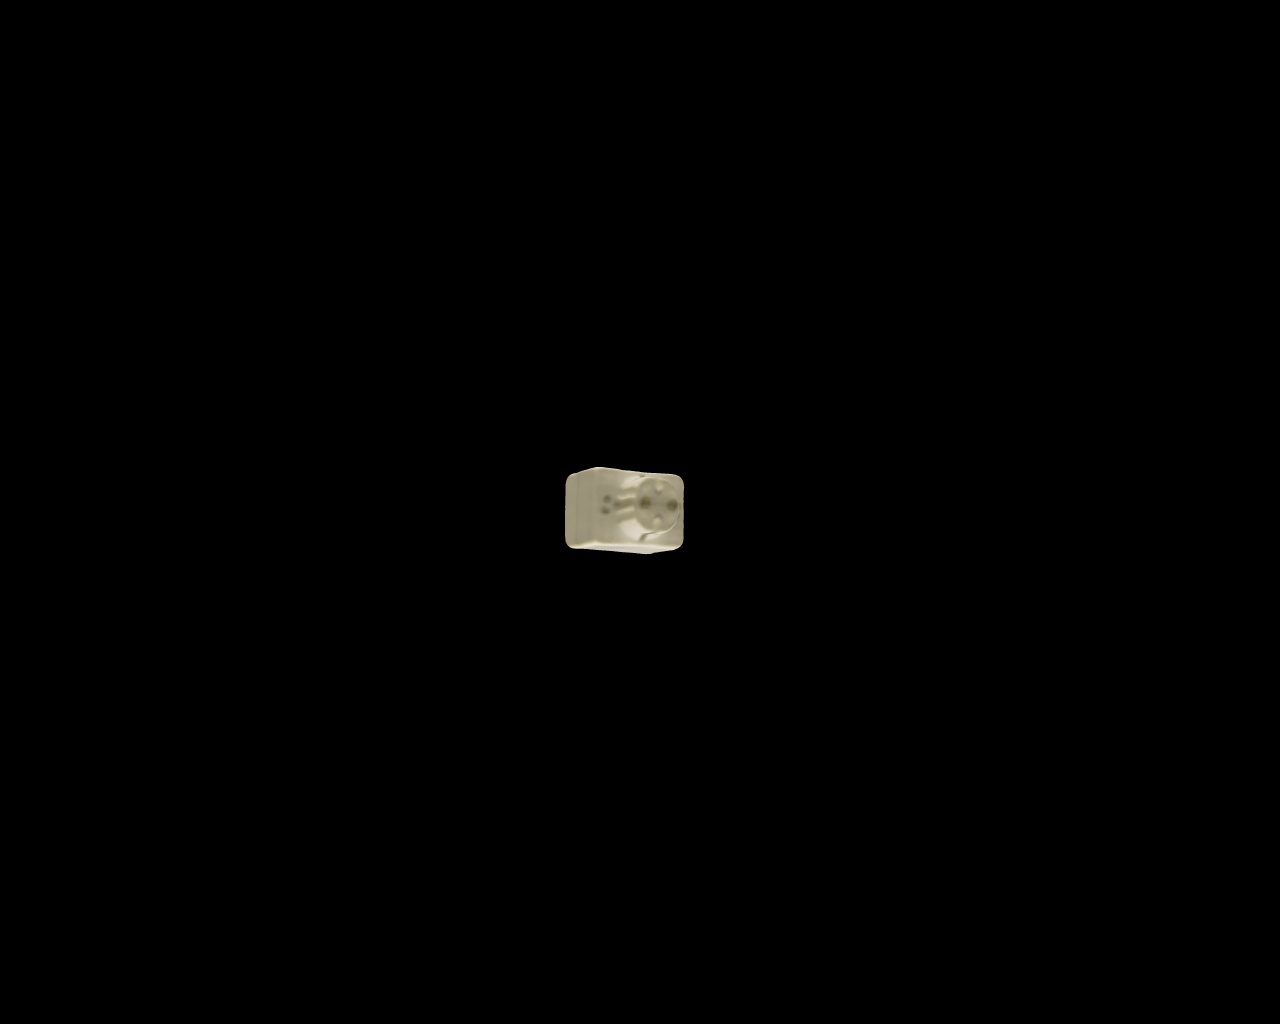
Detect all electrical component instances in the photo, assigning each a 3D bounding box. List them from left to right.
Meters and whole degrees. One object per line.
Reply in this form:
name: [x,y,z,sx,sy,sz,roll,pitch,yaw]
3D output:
electrical component: [0.001,-0.003,0.650,0.066,0.047,0.076,5,-10,-32]
